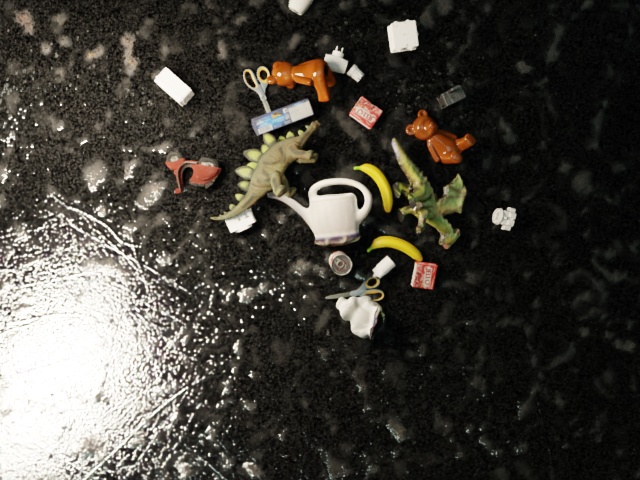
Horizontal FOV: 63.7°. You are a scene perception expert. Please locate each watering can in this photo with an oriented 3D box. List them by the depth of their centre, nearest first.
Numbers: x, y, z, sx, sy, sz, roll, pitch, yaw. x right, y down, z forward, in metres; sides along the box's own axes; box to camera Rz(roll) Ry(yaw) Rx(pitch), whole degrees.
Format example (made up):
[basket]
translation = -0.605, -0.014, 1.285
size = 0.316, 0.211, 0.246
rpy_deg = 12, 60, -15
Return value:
[watering can]
translation = 0.005, -0.086, 1.716
size = 0.347, 0.104, 0.224
rpy_deg = -6, 94, 10

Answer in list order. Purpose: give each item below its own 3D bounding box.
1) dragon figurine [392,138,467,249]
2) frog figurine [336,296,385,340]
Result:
[dragon figurine]
translation = 0.384, -0.161, 1.748
size = 0.244, 0.122, 0.408
rpy_deg = -13, 97, -20
[frog figurine]
translation = 0.133, 0.255, 1.753
size = 0.160, 0.123, 0.136
rpy_deg = 17, 105, 30
